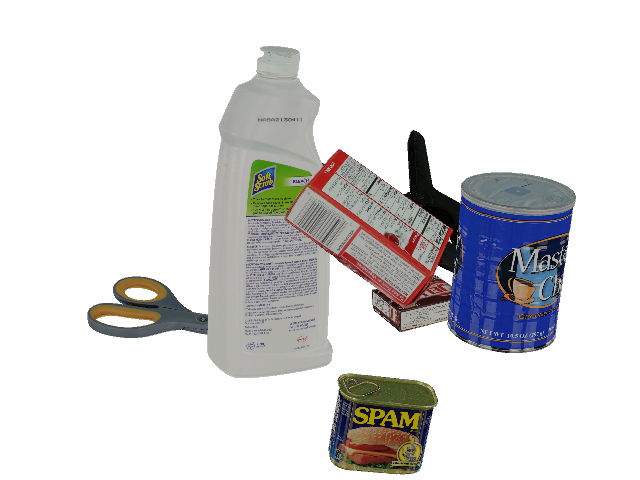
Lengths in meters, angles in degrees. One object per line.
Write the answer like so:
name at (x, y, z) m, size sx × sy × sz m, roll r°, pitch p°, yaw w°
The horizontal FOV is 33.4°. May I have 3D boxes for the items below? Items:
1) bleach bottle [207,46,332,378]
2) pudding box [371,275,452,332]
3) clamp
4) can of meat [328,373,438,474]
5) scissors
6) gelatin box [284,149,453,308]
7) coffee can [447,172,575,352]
bleach bottle at (-0.033, -0.022, 0.823) m, size 0.102 × 0.251 × 0.068 m, roll -6°, pitch 21°, yaw -29°
pudding box at (0.145, 0.092, 1.571) m, size 0.113 × 0.039 × 0.090 m, roll -14°, pitch 22°, yaw -20°
clamp at (0.094, -0.038, 1.182) m, size 0.164 × 0.210 × 0.036 m, roll -15°, pitch -37°, yaw -28°
can of meat at (0.062, 0.190, 1.100) m, size 0.102 × 0.084 × 0.057 m, roll 7°, pitch 19°, yaw -7°
scissors at (-0.119, 0.068, 1.020) m, size 0.201 × 0.016 × 0.096 m, roll 2°, pitch 33°, yaw -6°
gelatin box at (0.030, -0.008, 0.624) m, size 0.089 × 0.030 × 0.073 m, roll 36°, pitch 26°, yaw 0°
coffee can at (0.175, 0.019, 0.987) m, size 0.103 × 0.140 × 0.103 m, roll 3°, pitch 21°, yaw -1°
